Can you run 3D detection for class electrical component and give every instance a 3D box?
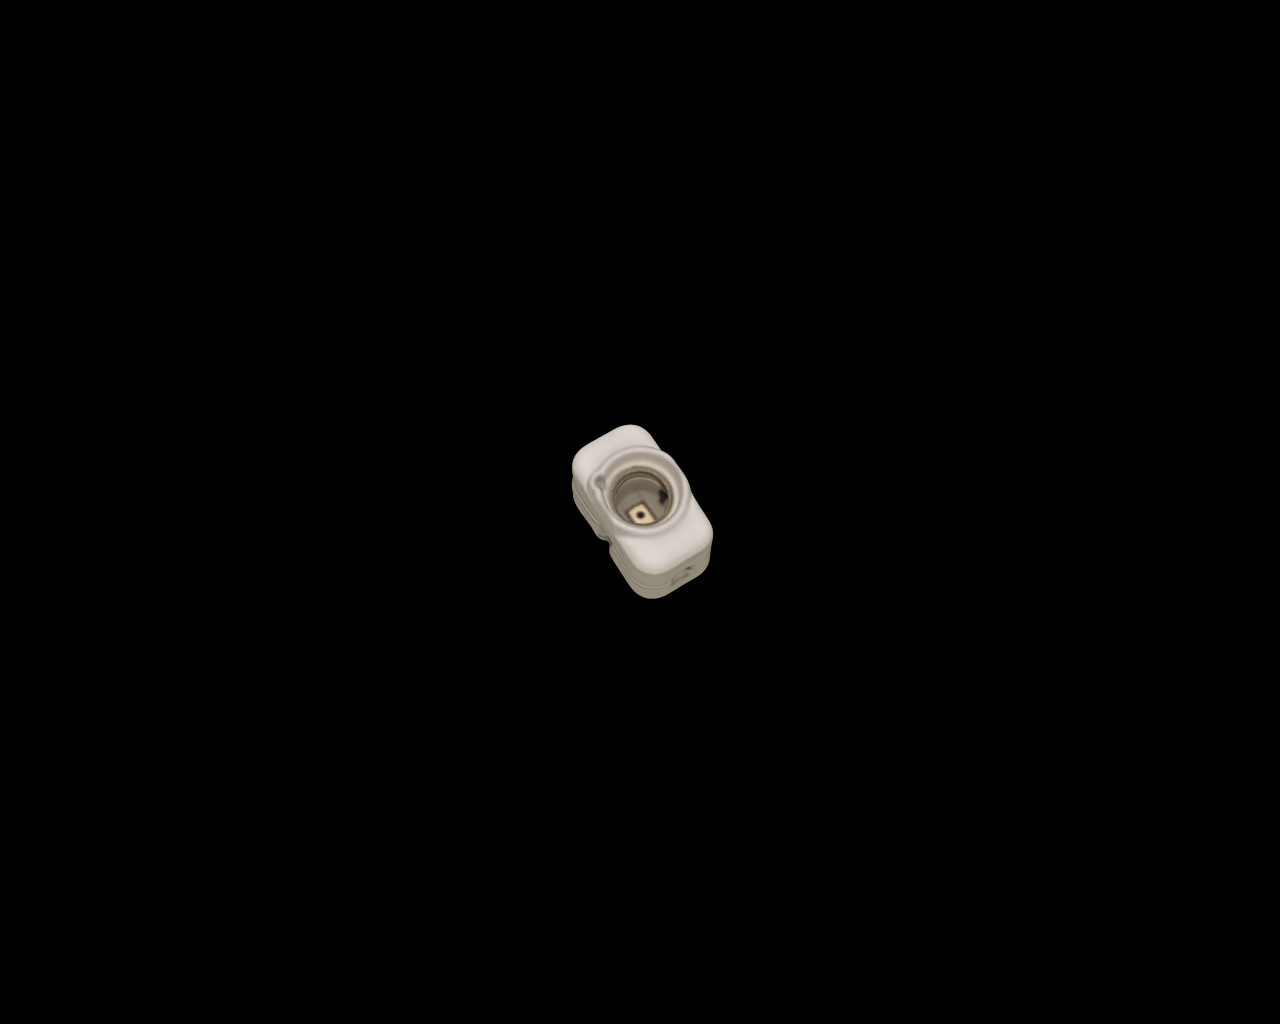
[{"bbox_3d":[0.001,-0.003,0.650,0.054,0.095,0.059,-30,-19,-12],"label":"electrical component"}]
